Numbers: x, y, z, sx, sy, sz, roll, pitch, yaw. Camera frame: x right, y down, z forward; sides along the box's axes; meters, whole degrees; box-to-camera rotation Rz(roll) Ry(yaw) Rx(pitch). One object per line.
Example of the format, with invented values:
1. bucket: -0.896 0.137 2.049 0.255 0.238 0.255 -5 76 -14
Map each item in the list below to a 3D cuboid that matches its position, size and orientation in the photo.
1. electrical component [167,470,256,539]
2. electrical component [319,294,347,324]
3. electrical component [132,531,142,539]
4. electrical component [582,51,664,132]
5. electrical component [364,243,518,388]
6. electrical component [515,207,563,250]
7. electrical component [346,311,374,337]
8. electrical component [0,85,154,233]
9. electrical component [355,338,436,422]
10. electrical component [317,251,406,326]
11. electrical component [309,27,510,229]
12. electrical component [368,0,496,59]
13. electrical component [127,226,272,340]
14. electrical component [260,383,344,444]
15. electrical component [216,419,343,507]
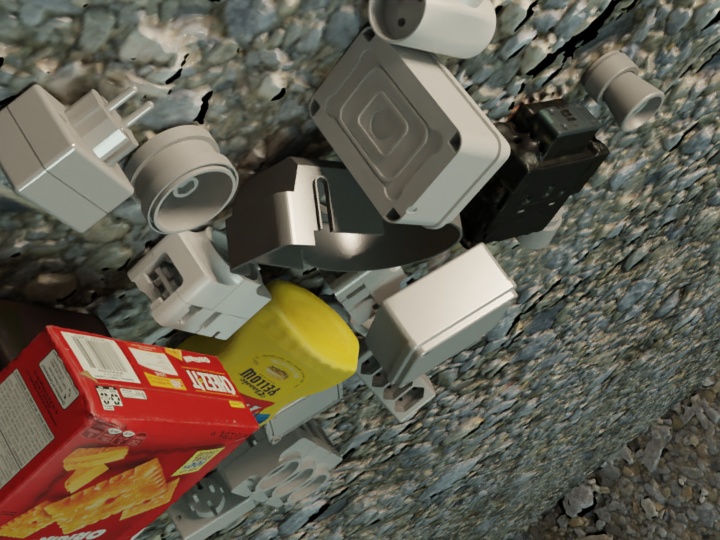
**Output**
1. electrical component: -0.159 0.239 1.118 0.083 0.047 0.075 -30 156 -14
2. electrical component: -0.042 0.051 0.897 0.077 0.079 0.043 -15 105 -40
3. electrical component: -0.242 0.211 0.933 0.108 0.060 0.108 -30 156 -15
4. electrical component: 0.219 -0.149 0.897 0.045 0.055 0.045 -30 156 -15
5. electrical component: 0.067 0.040 0.917 0.109 0.056 0.108 -30 166 -18
6. electrical component: 0.176 -0.053 1.036 0.040 0.040 0.078 -23 154 -28
7. electrical component: 0.014 0.042 0.992 0.043 0.043 0.062 -38 158 4
8. electrical component: -0.143 -0.068 0.563 0.077 0.047 0.065 -37 157 2
9. electrical component: 0.029 0.098 1.091 0.047 0.083 0.075 -39 -165 6
10. electrical component: 0.000 0.000 0.883 0.056 0.050 0.089 -35 157 -1
11. electrical component: 0.031 -0.089 0.680 0.057 0.113 0.078 1 137 -50
12. electrical component: 0.055 -0.168 0.651 0.077 0.044 0.079 -3 140 -51
13. electrical component: -0.107 0.008 0.751 0.056 0.050 0.089 -41 156 12
14. electrical component: -0.059 0.101 0.979 0.096 0.061 0.061 -30 156 -14
15. electrical component: -0.084 0.195 1.120 0.089 0.061 0.150 -37 157 1
